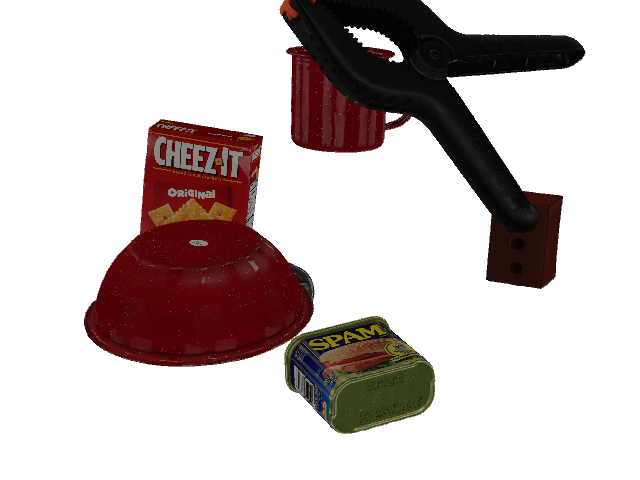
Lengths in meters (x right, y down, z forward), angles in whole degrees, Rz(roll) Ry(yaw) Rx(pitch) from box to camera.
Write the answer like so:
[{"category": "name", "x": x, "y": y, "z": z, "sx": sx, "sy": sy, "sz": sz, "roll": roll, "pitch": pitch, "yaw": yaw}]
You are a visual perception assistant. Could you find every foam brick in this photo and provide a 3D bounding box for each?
[{"category": "foam brick", "x": 0.182, "y": -0.002, "z": 0.952, "sx": 0.053, "sy": 0.078, "sz": 0.051, "roll": 8, "pitch": 17, "yaw": 24}]

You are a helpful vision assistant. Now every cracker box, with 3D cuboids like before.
[{"category": "cracker box", "x": -0.184, "y": -0.062, "z": 1.617, "sx": 0.164, "sy": 0.214, "sz": 0.072, "roll": 10, "pitch": 20, "yaw": 6}]

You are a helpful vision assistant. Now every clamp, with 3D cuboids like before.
[{"category": "clamp", "x": 0.070, "y": -0.101, "z": 0.687, "sx": 0.210, "sy": 0.164, "sz": 0.036, "roll": 21, "pitch": -32, "yaw": -10}]

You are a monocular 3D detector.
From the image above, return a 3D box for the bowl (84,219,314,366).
[{"category": "bowl", "x": -0.085, "y": 0.026, "z": 0.745, "sx": 0.162, "sy": 0.055, "sz": 0.162, "roll": -1, "pitch": 22, "yaw": 0}]

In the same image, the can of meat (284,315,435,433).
[{"category": "can of meat", "x": 0.033, "y": 0.112, "z": 0.887, "sx": 0.102, "sy": 0.057, "sz": 0.084, "roll": -12, "pitch": 25, "yaw": -24}]

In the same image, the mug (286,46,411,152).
[{"category": "mug", "x": 0.028, "y": -0.123, "z": 0.921, "sx": 0.117, "sy": 0.081, "sz": 0.093, "roll": -2, "pitch": 17, "yaw": -14}]

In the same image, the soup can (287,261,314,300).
[{"category": "soup can", "x": -0.059, "y": 0.050, "z": 1.190, "sx": 0.068, "sy": 0.068, "sz": 0.102, "roll": 0, "pitch": 11, "yaw": -27}]
